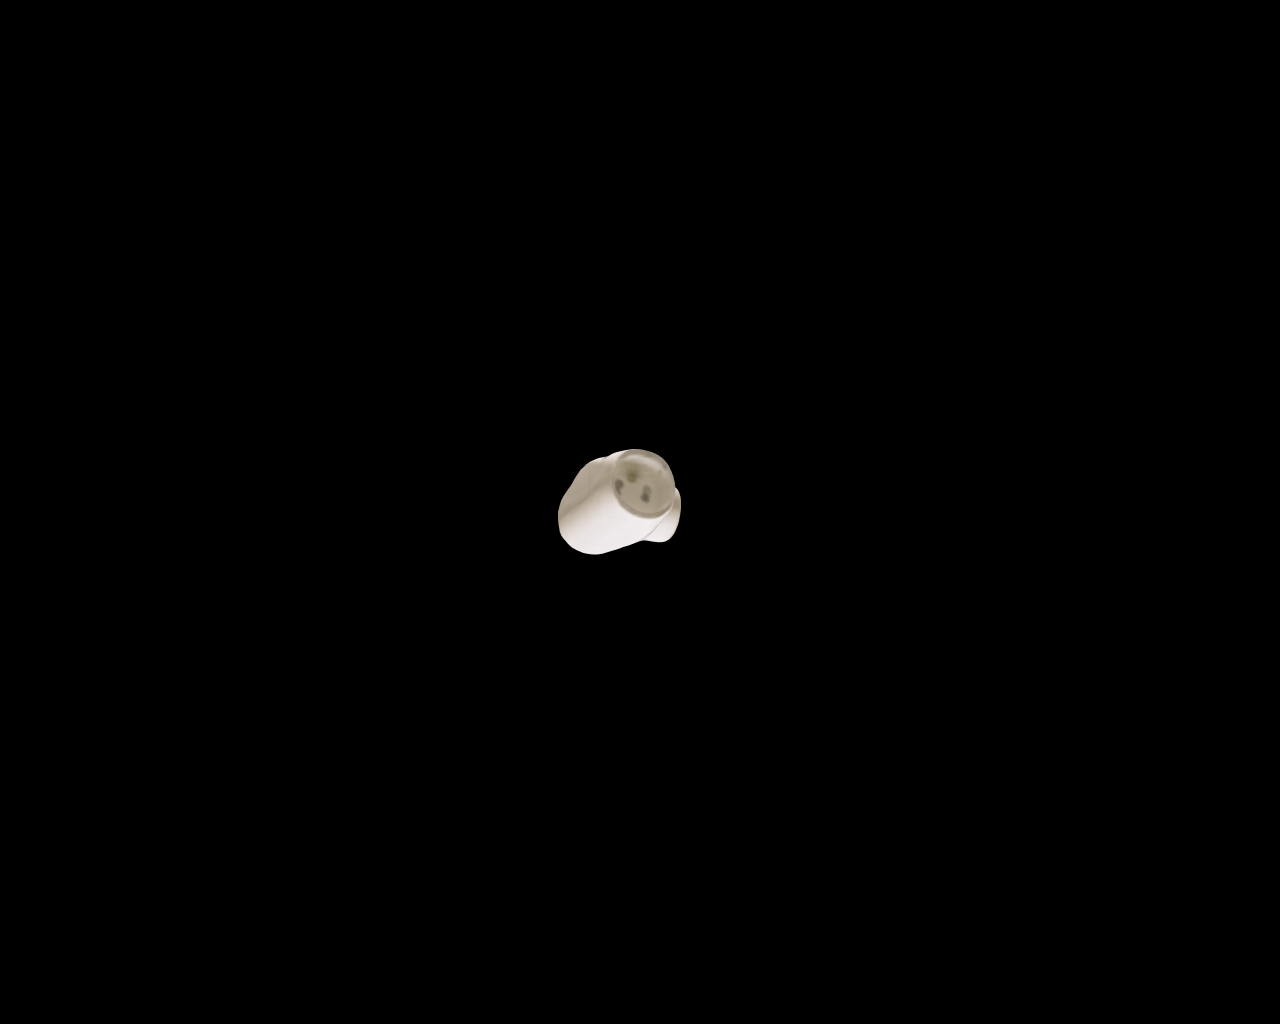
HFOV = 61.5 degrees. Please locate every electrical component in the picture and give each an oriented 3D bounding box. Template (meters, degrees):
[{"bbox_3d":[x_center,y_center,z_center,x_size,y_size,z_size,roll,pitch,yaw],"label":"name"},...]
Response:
[{"bbox_3d":[0.001,-0.003,0.650,0.079,0.044,0.077,10,-22,-26],"label":"electrical component"}]
